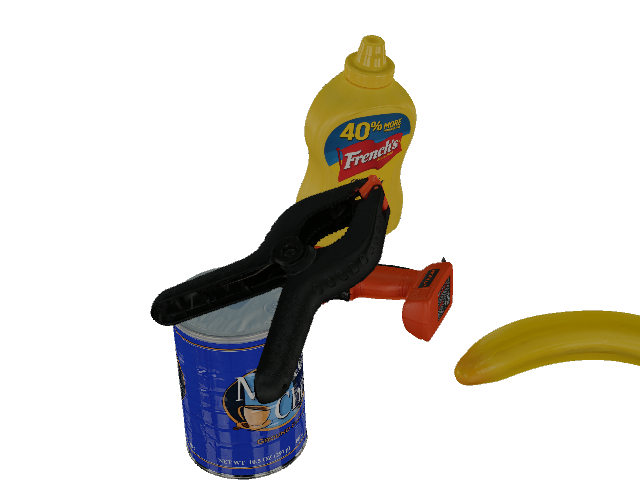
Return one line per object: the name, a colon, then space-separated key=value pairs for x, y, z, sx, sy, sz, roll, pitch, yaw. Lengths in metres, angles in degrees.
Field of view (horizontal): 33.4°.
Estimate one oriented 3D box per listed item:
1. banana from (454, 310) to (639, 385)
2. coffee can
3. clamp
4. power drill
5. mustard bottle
banana: x=0.193 y=0.080 z=0.789 sx=0.197 sy=0.037 sz=0.069 roll=2 pitch=33 yaw=-5
coffee can: x=-0.064 y=0.105 z=0.862 sx=0.103 sy=0.140 sz=0.103 roll=-2 pitch=30 yaw=1
clamp: x=-0.013 y=0.027 z=0.675 sx=0.120 sy=0.171 sz=0.039 roll=44 pitch=-14 yaw=36
power drill: x=0.038 y=0.058 z=1.153 sx=0.188 sy=0.057 sz=0.184 roll=9 pitch=29 yaw=22
mustard bottle: x=0.033 y=-0.085 z=0.908 sx=0.096 sy=0.192 sz=0.058 roll=-9 pitch=41 yaw=-20
